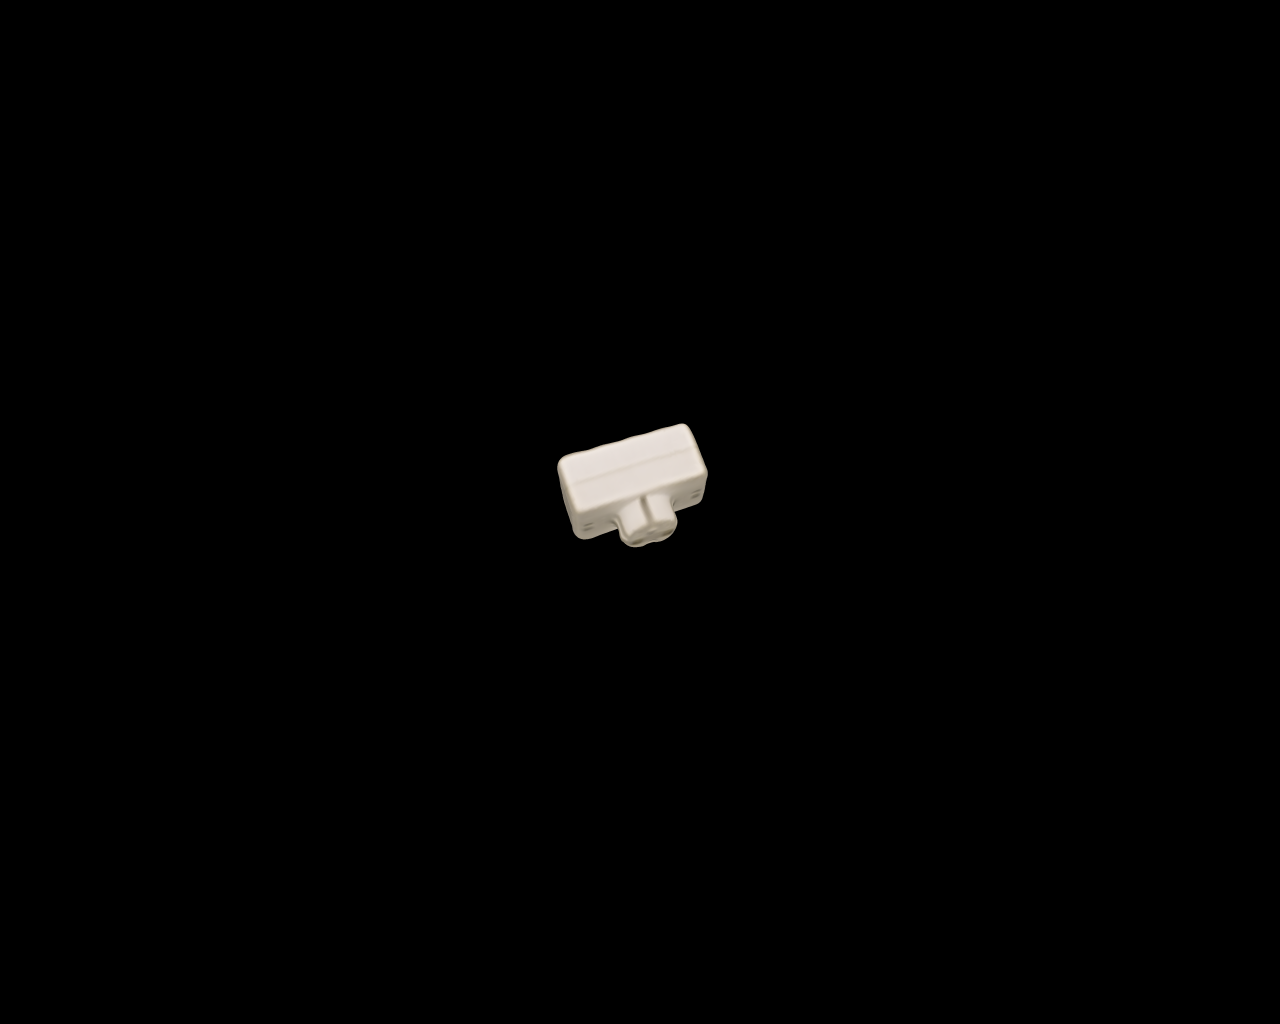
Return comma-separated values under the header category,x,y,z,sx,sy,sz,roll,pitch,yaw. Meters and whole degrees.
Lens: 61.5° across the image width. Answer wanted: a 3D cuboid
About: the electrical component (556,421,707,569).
category,x,y,z,sx,sy,sz,roll,pitch,yaw
electrical component,0.001,-0.003,0.650,0.083,0.076,0.047,-17,-22,-7
